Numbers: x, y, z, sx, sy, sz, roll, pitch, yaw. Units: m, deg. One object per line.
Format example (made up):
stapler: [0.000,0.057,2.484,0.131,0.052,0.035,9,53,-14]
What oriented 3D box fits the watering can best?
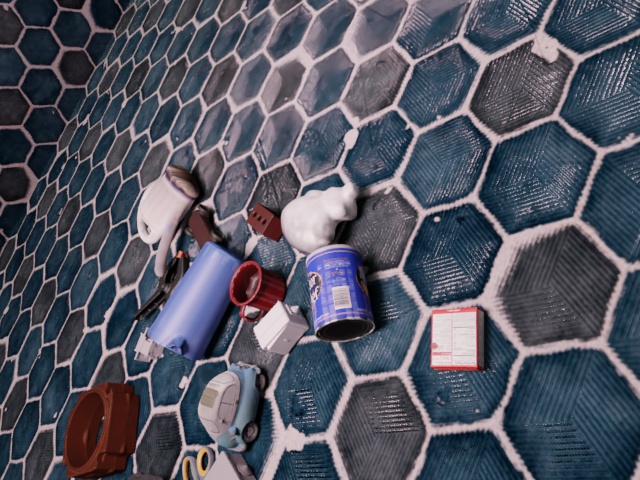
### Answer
watering can: [-0.410,-0.071,1.395,0.222,0.103,0.354,-49,43,12]

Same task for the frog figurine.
frog figurine: [0.003,-0.050,0.992,0.157,0.122,0.141,-47,25,32]
